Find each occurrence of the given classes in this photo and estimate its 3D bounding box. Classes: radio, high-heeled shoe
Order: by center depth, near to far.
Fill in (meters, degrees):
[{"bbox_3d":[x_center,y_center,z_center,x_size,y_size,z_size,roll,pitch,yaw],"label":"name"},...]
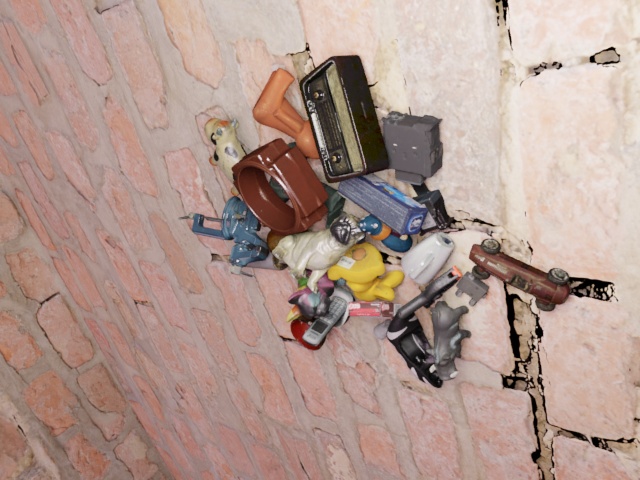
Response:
[{"bbox_3d":[0.045,-0.232,1.060,0.131,0.073,0.229,-12,93,52],"label":"radio"},{"bbox_3d":[0.239,0.265,1.293,0.145,0.086,0.248,46,166,35],"label":"high-heeled shoe"}]

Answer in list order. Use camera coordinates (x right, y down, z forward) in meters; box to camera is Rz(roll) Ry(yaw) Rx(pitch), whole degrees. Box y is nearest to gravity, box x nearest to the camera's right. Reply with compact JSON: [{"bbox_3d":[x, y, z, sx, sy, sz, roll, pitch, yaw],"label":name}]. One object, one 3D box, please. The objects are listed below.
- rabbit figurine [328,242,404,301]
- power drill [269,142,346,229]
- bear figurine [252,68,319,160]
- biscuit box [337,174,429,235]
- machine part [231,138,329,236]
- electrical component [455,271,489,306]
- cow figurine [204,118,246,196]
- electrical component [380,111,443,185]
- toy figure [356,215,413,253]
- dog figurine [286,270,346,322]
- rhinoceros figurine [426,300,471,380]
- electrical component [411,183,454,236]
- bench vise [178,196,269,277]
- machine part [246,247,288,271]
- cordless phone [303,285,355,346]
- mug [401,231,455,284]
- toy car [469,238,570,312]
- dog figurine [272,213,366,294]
[{"bbox_3d":[0.117,0.086,1.288,0.163,0.122,0.173,14,143,23],"label":"rabbit figurine"},{"bbox_3d":[-0.033,-0.107,1.284,0.207,0.086,0.231,39,139,22],"label":"power drill"},{"bbox_3d":[-0.041,-0.261,1.152,0.196,0.120,0.132,28,97,-13],"label":"bear figurine"},{"bbox_3d":[0.127,-0.082,1.113,0.203,0.059,0.062,40,122,38],"label":"biscuit box"},{"bbox_3d":[-0.093,-0.110,1.193,0.201,0.087,0.201,-10,116,55],"label":"machine part"},{"bbox_3d":[0.330,0.101,1.155,0.063,0.021,0.094,36,137,14],"label":"electrical component"},{"bbox_3d":[-0.225,-0.219,1.355,0.195,0.085,0.127,57,145,-6],"label":"cow figurine"},{"bbox_3d":[0.178,-0.176,1.048,0.115,0.058,0.134,17,130,35],"label":"electrical component"},{"bbox_3d":[0.138,-0.017,1.154,0.064,0.058,0.154,-37,135,26],"label":"toy figure"},{"bbox_3d":[-0.033,0.105,1.333,0.192,0.219,0.108,29,132,21],"label":"dog figurine"},{"bbox_3d":[0.291,0.230,1.223,0.073,0.112,0.190,9,118,34],"label":"rhinoceros figurine"},{"bbox_3d":[0.215,-0.073,1.103,0.075,0.048,0.119,-15,111,46],"label":"electrical component"},{"bbox_3d":[-0.246,-0.023,1.427,0.241,0.129,0.223,10,91,16],"label":"bench vise"},{"bbox_3d":[-0.165,0.042,1.510,0.243,0.079,0.079,3,122,42],"label":"machine part"},{"bbox_3d":[-0.008,0.194,1.405,0.147,0.184,0.088,24,138,26],"label":"cordless phone"},{"bbox_3d":[0.228,0.035,1.137,0.081,0.109,0.107,46,126,13],"label":"mug"},{"bbox_3d":[0.387,0.069,1.058,0.202,0.053,0.089,27,138,22],"label":"toy car"},{"bbox_3d":[0.000,-0.001,1.217,0.172,0.190,0.121,46,-175,35],"label":"dog figurine"}]
